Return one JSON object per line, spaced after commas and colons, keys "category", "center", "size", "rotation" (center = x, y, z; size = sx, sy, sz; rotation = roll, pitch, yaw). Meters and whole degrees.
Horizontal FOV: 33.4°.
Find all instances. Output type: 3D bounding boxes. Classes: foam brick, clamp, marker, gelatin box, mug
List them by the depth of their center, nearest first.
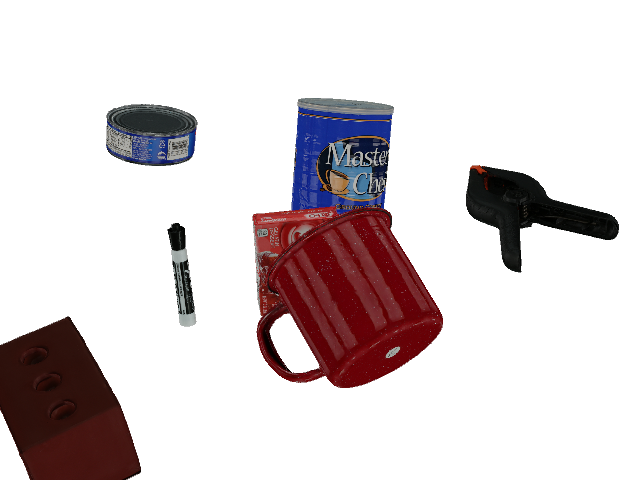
{"category": "foam brick", "center": [-0.134, 0.089, 0.549], "size": [0.053, 0.051, 0.078], "rotation": [-24, 43, -20]}
{"category": "mug", "center": [0.014, 0.045, 0.672], "size": [0.117, 0.081, 0.093], "rotation": [-33, -22, 6]}
{"category": "gelatin box", "center": [-0.019, 0.018, 0.913], "size": [0.073, 0.089, 0.030], "rotation": [-5, 24, -6]}
{"category": "clamp", "center": [0.205, -0.030, 1.039], "size": [0.120, 0.039, 0.171], "rotation": [-8, 34, -14]}
{"category": "marker", "center": [-0.154, 0.038, 1.184], "size": [0.020, 0.121, 0.020], "rotation": [-4, 23, 1]}

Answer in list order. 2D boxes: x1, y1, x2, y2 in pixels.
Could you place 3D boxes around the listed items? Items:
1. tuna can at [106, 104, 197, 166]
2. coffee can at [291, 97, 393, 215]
{"category": "tuna can", "center": [-0.162, -0.101, 1.020], "size": [0.086, 0.034, 0.086], "rotation": [6, 24, -3]}
{"category": "coffee can", "center": [0.022, -0.078, 1.147], "size": [0.103, 0.140, 0.103], "rotation": [4, 12, -1]}
